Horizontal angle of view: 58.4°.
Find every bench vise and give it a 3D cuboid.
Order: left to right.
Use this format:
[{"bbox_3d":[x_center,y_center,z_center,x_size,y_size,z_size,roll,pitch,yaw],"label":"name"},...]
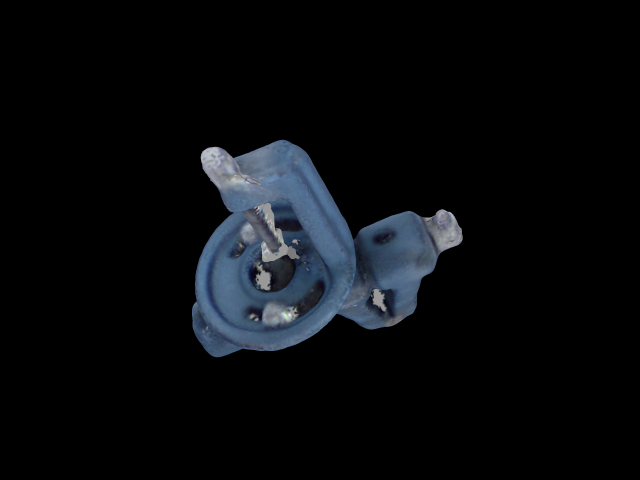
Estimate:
[{"bbox_3d":[-0.003,-0.007,0.406,0.208,0.220,0.121,-29,61,-18],"label":"bench vise"}]
